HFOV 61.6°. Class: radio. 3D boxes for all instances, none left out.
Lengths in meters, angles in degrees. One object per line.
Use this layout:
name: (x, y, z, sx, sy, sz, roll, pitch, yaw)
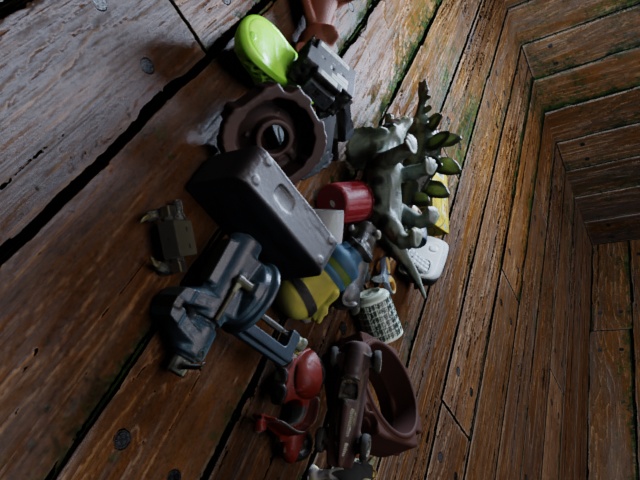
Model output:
radio: (-0.083, -0.035, 0.836, 0.229, 0.131, 0.073, 50, 51, -31)

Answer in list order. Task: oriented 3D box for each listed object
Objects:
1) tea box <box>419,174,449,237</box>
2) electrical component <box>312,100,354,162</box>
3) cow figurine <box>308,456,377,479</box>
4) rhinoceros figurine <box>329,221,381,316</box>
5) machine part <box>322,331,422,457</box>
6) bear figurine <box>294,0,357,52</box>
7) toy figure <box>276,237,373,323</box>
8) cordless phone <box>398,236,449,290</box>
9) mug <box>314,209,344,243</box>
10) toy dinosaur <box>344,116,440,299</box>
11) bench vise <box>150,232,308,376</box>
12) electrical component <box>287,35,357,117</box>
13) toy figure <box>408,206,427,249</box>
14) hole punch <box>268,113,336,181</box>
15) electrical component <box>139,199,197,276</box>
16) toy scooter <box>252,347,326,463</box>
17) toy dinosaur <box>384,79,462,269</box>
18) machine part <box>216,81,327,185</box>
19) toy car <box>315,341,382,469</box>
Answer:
tea box: (0.290, -0.101, 1.419, 0.098, 0.068, 0.169, 27, 61, -47)
electrical component: (0.029, -0.223, 1.089, 0.048, 0.075, 0.119, -50, 140, -47)
cow figurine: (0.060, 0.416, 0.947, 0.167, 0.098, 0.068, 14, 66, -57)
rhinoceros figurine: (0.062, 0.051, 1.029, 0.112, 0.073, 0.190, 85, 23, -58)
machine part: (0.100, 0.285, 0.996, 0.200, 0.087, 0.201, 35, 37, -42)
bear figurine: (0.010, -0.444, 1.085, 0.120, 0.132, 0.196, 25, 55, -47)
toy figure: (0.003, 0.064, 0.929, 0.180, 0.082, 0.089, -42, 110, -6)
cordless phone: (0.215, 0.015, 1.292, 0.184, 0.089, 0.146, 43, 46, -14)
mug: (-0.002, -0.003, 0.990, 0.109, 0.081, 0.107, -12, 102, -57)
toy dinosaur: (0.138, -0.084, 1.116, 0.131, 0.192, 0.404, 11, 79, -43)
bench vise: (-0.112, 0.118, 0.775, 0.240, 0.129, 0.224, 42, 49, -31)
electrical component: (0.005, -0.291, 0.966, 0.115, 0.058, 0.134, 36, 38, -19)
toy figure: (0.213, -0.045, 1.261, 0.064, 0.058, 0.154, 37, 29, -35)
hole punch: (-0.036, -0.180, 1.001, 0.142, 0.092, 0.115, -41, 142, -53)
electrical component: (-0.208, -0.003, 0.743, 0.078, 0.045, 0.102, -49, 128, -80)
toy scooter: (-0.053, 0.257, 0.856, 0.135, 0.075, 0.184, 29, 62, -50)
toy dinosaur: (0.211, -0.160, 1.216, 0.105, 0.199, 0.471, 25, 71, -41)
machine part: (-0.078, -0.167, 0.873, 0.179, 0.056, 0.179, -11, 118, -21)
toy car: (0.046, 0.259, 0.869, 0.053, 0.089, 0.202, 73, 27, -57)
